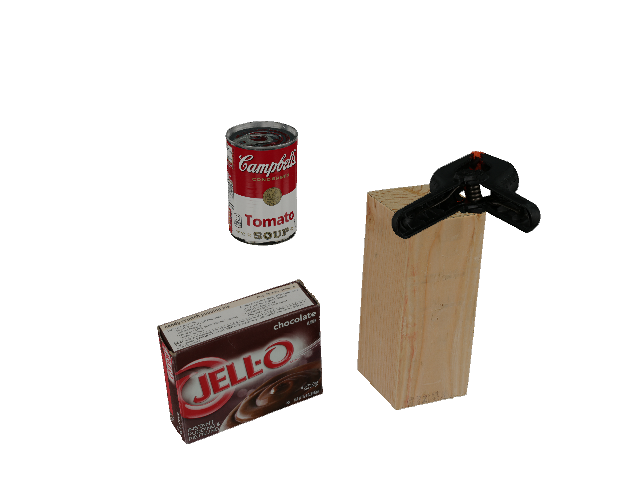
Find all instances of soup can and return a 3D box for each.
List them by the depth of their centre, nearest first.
[{"bbox_3d":[-0.056,-0.055,1.020,0.068,0.102,0.068,1,26,-1],"label":"soup can"}]

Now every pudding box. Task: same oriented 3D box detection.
[{"bbox_3d":[-0.055,0.086,0.761,0.113,0.090,0.039,-19,42,-21],"label":"pudding box"}]

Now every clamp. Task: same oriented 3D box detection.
[{"bbox_3d":[0.141,-0.041,0.929,0.120,0.039,0.171,6,26,20],"label":"clamp"}]

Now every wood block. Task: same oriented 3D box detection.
[{"bbox_3d":[0.101,0.056,1.091,0.090,0.206,0.091,-8,25,-23],"label":"wood block"}]
